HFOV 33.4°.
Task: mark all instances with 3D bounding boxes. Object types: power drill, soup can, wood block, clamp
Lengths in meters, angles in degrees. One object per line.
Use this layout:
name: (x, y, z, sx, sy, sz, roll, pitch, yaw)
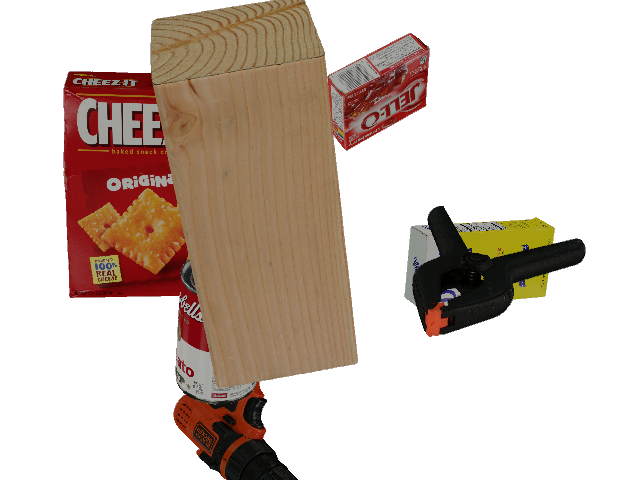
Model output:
power drill: (-0.057, 0.145, 1.026, 0.057, 0.188, 0.185, 14, 13, -47)
soup can: (-0.078, 0.069, 0.839, 0.068, 0.102, 0.068, 6, 30, -3)
wood block: (-0.037, -0.025, 0.629, 0.091, 0.206, 0.090, -10, 34, -3)
clamp: (0.139, 0.027, 1.022, 0.165, 0.036, 0.209, 18, 33, 30)

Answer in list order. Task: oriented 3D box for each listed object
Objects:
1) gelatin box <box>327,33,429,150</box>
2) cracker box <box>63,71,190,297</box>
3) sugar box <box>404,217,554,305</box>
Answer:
gelatin box: (0.050, -0.126, 0.910, 0.089, 0.030, 0.073, -29, -30, -16)
cracker box: (-0.164, -0.051, 1.041, 0.164, 0.214, 0.072, 0, 22, -8)
sugar box: (0.190, 0.026, 1.271, 0.176, 0.093, 0.048, -5, 20, -24)
